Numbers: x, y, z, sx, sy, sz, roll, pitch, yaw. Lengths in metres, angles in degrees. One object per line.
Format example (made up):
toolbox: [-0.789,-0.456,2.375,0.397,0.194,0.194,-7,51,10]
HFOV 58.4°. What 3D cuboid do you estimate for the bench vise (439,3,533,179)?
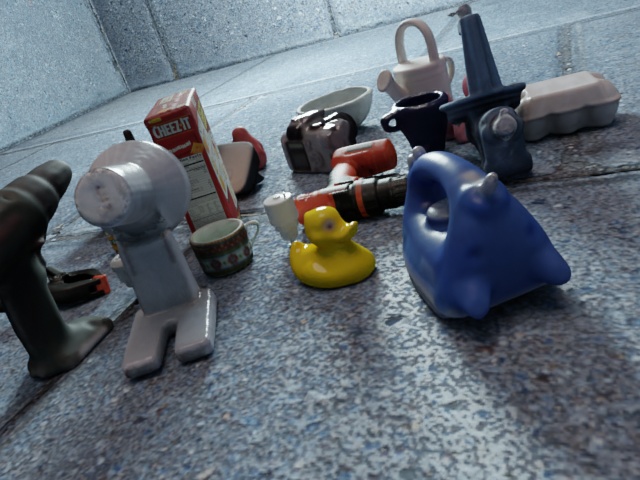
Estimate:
bench vise: [0.235,-0.206,0.777,0.121,0.220,0.207,-21,25,-7]

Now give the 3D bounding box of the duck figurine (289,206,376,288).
duck figurine: [0.006,0.002,0.659,0.104,0.086,0.078,-1,29,33]

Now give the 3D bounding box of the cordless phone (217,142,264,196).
cordless phone: [-0.191,-0.169,1.035,0.147,0.185,0.094,-2,29,31]

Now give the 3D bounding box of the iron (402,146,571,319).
iron: [0.129,-0.030,0.575,0.118,0.142,0.257,-21,24,-6]

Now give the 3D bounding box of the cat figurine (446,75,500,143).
cat figurine: [0.256,-0.240,0.960,0.128,0.118,0.067,-28,26,-20]

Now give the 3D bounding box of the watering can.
watering can: [0.182,-0.308,1.060,0.100,0.194,0.173,1,31,36]

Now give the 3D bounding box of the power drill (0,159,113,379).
power drill: [-0.329,0.040,0.661,0.075,0.209,0.230,-8,26,22]

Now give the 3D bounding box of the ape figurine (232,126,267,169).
ape figurine: [-0.149,-0.186,1.156,0.078,0.092,0.076,-28,26,-21]

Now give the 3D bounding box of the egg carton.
egg carton: [0.366,-0.204,0.866,0.150,0.069,0.107,-11,25,15]

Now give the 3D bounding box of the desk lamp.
desk lamp: [-0.193,0.003,0.638,0.118,0.214,0.203,-19,24,-2]

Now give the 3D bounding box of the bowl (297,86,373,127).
bowl: [0.039,-0.265,1.213,0.167,0.075,0.167,-15,25,7]

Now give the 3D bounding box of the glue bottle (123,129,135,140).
glue bottle: [-0.308,-0.113,1.011,0.078,0.173,0.037,-27,26,-18]

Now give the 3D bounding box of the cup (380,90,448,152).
cup: [0.158,-0.177,0.922,0.118,0.095,0.091,-25,25,-14]

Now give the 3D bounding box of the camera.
camera: [0.015,-0.194,1.047,0.142,0.101,0.137,8,35,44]
